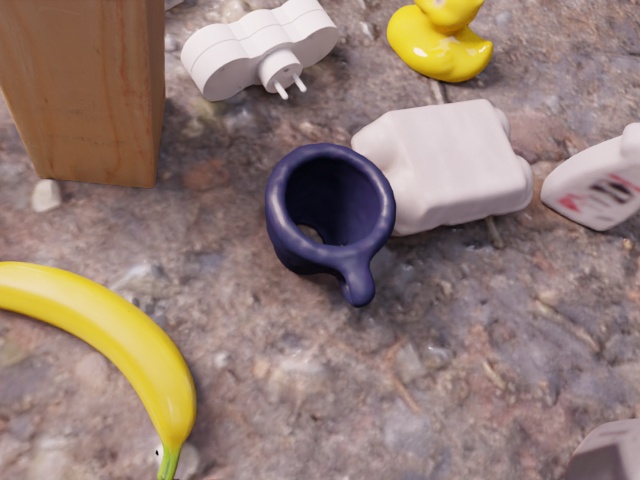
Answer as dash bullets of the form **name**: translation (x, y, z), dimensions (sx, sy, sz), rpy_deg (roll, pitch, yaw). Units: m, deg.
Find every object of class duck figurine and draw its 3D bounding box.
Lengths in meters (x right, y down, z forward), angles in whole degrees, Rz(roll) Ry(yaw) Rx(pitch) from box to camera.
- **duck figurine**: translation (0.123, -0.206, 0.541), dimensions (0.104, 0.086, 0.077), rpy_deg (29, 64, -2)

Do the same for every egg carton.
- **egg carton**: translation (0.104, -0.061, 0.485), dimensions (0.150, 0.069, 0.107), rpy_deg (-13, 72, -20)

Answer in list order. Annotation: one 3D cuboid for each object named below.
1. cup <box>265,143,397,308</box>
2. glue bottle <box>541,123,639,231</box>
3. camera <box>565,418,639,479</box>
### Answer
- **cup**: translation (0.004, 0.001, 0.418), dimensions (0.092, 0.095, 0.117), rpy_deg (-15, 73, -20)
- **glue bottle**: translation (0.263, -0.064, 0.473), dimensions (0.078, 0.173, 0.037), rpy_deg (22, 64, -5)
- **camera**: translation (0.236, 0.215, 0.391), dimensions (0.137, 0.100, 0.143), rpy_deg (-31, 79, -24)
